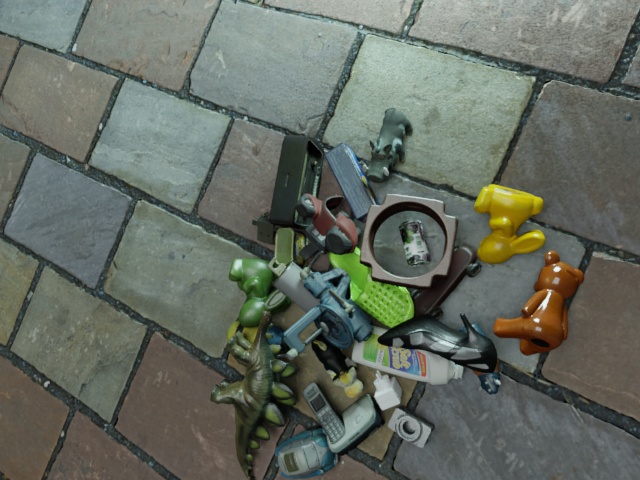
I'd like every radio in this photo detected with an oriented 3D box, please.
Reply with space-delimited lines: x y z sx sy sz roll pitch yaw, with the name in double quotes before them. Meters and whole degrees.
"radio" -0.055 -0.141 1.377 0.073 0.131 0.229 9 85 24

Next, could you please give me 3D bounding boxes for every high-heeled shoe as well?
"high-heeled shoe" 0.256 0.240 1.174 0.249 0.086 0.145 -21 100 35

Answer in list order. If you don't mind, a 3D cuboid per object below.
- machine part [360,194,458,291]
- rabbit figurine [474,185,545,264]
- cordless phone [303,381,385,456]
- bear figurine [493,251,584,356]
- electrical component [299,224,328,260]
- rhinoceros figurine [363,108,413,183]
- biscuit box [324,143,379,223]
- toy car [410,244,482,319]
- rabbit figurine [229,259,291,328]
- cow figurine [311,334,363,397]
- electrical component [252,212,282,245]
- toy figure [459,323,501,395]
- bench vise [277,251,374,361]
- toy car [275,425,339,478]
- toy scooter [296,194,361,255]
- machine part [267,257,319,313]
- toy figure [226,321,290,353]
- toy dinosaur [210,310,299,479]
"machine part" 0.199 0.006 1.208 0.201 0.087 0.201 9 82 14
"rabbit figurine" 0.413 -0.024 1.187 0.163 0.122 0.173 19 104 15
"cordless phone" 0.052 0.397 1.278 0.146 0.088 0.184 -44 64 12
"bear figurine" 0.468 0.131 1.135 0.132 0.120 0.196 -29 33 59
"electrical component" -0.003 -0.004 1.356 0.119 0.047 0.075 -36 66 -16
"rhinoceros figurine" 0.166 -0.226 1.308 0.073 0.112 0.190 16 81 22
"biscuit box" 0.084 -0.146 1.357 0.063 0.059 0.203 -30 72 17
"toy car" 0.286 0.101 1.237 0.089 0.053 0.202 43 102 37
"rabbit figurine" -0.155 0.145 1.387 0.159 0.121 0.170 2 67 2
"cow figurine" 0.040 0.290 1.269 0.068 0.098 0.167 -38 54 -5
"electrical component" -0.132 -0.032 1.443 0.102 0.045 0.078 11 115 27
"toy figure" 0.357 0.260 1.180 0.058 0.064 0.154 -17 77 -18
"bench vise" -0.001 0.171 1.208 0.223 0.240 0.129 51 147 2
"toy car" -0.044 0.517 1.289 0.162 0.103 0.109 -22 73 17
"toy scooter" 0.036 -0.052 1.309 0.184 0.135 0.075 47 131 6
"machine part" -0.031 0.133 1.316 0.243 0.079 0.079 40 100 -8
"toy figure" -0.155 0.253 1.387 0.180 0.082 0.089 -3 85 24
"toy dinosaur" -0.163 0.386 1.321 0.199 0.105 0.470 18 108 10
